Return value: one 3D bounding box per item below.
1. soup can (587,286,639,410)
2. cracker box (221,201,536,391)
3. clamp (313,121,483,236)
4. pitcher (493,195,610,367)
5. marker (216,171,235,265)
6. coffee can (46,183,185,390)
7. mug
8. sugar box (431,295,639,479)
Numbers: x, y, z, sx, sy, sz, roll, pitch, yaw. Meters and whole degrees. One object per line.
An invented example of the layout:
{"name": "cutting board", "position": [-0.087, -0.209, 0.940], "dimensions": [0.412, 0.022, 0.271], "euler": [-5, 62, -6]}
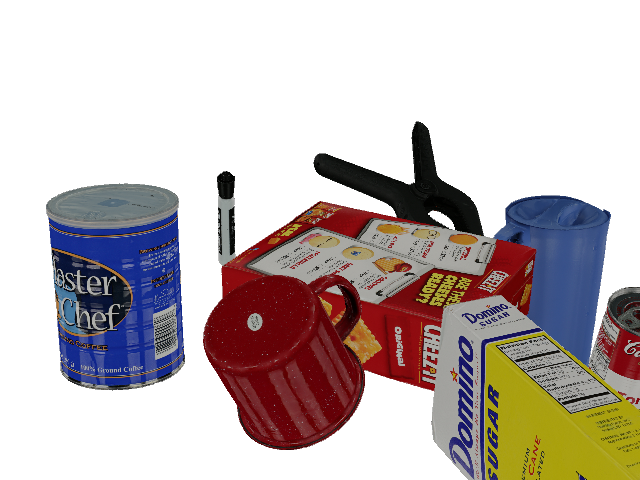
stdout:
{"name": "soup can", "position": [0.280, 0.102, 0.959], "dimensions": [0.068, 0.102, 0.068], "euler": [3, 36, -3]}
{"name": "cracker box", "position": [0.050, 0.042, 0.891], "dimensions": [0.214, 0.072, 0.163], "euler": [14, 27, 27]}
{"name": "clamp", "position": [0.101, -0.049, 1.191], "dimensions": [0.164, 0.210, 0.036], "euler": [-15, -37, -27]}
{"name": "pitcher", "position": [0.298, 0.071, 1.412], "dimensions": [0.149, 0.243, 0.145], "euler": [4, 21, 12]}
{"name": "marker", "position": [-0.100, -0.023, 1.135], "dimensions": [0.020, 0.121, 0.020], "euler": [2, 41, -2]}
{"name": "coffee can", "position": [-0.163, 0.035, 0.858], "dimensions": [0.103, 0.140, 0.103], "euler": [0, 19, 0]}
{"name": "mug", "position": [-0.018, 0.069, 0.708], "dimensions": [0.117, 0.081, 0.093], "euler": [-42, 44, -17]}
{"name": "sugar box", "position": [0.118, 0.109, 0.541], "dimensions": [0.048, 0.093, 0.176], "euler": [-10, 28, -25]}
